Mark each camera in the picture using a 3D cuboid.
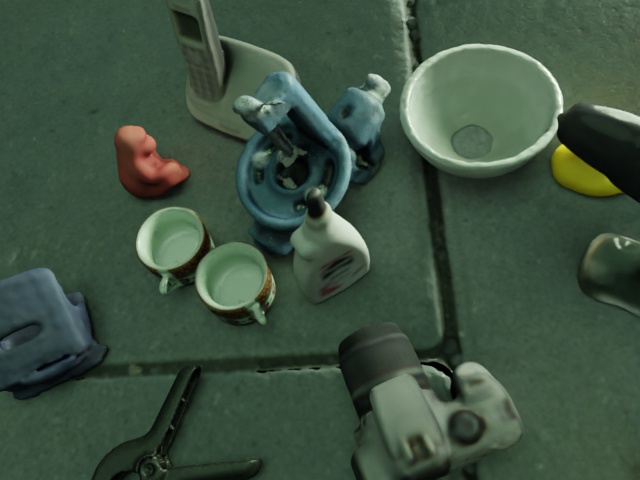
[{"bbox_3d":[0.081,0.134,0.494,0.143,0.101,0.136,-22,62,-3],"label":"camera"}]

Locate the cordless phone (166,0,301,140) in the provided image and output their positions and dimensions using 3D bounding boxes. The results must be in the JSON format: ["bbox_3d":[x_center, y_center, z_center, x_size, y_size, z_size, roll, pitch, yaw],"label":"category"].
[{"bbox_3d":[-0.100,-0.201,0.642,0.147,0.185,0.094,21,68,18],"label":"cordless phone"}]

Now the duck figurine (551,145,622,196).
[{"bbox_3d":[0.298,-0.096,0.585,0.104,0.086,0.077,1,64,9],"label":"duck figurine"}]

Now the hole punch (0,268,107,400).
[{"bbox_3d":[-0.289,0.095,0.575,0.108,0.091,0.101,-26,63,-5],"label":"hole punch"}]

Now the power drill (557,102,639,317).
[{"bbox_3d":[0.290,-0.009,0.473,0.229,0.209,0.076,22,69,18],"label":"power drill"}]

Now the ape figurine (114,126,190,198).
[{"bbox_3d":[-0.203,-0.095,0.656,0.076,0.092,0.077,-29,63,-6],"label":"ape figurine"}]

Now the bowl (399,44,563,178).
[{"bbox_3d":[0.171,-0.129,0.627,0.167,0.075,0.167,-3,63,7],"label":"bowl"}]

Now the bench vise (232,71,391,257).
[{"bbox_3d":[-0.016,-0.107,0.562,0.121,0.220,0.207,18,67,17],"label":"bench vise"}]

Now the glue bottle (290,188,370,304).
[{"bbox_3d":[0.005,0.002,0.531,0.078,0.173,0.037,-35,63,-9],"label":"glue bottle"}]
